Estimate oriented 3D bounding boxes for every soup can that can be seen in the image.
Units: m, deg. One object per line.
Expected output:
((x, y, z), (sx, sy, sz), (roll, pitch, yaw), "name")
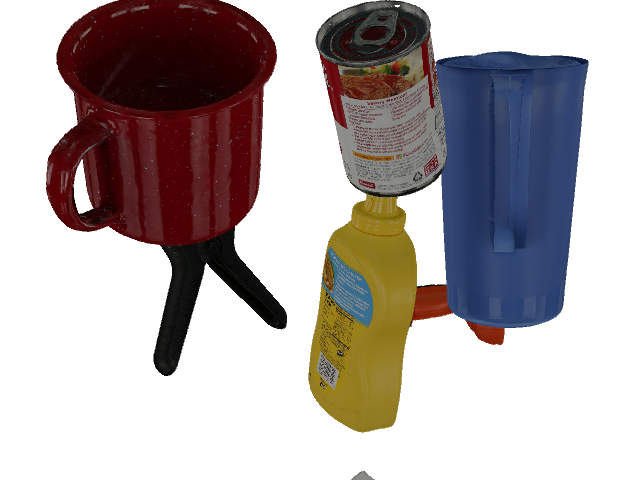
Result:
((0.040, -0.086, 0.655), (0.068, 0.102, 0.068), (-8, 41, 7), "soup can")

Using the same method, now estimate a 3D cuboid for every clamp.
((-0.105, 0.011, 1.019), (0.036, 0.210, 0.164), (-8, 0, 43), "clamp")

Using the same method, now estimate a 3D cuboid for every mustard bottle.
((0.035, 0.045, 0.830), (0.058, 0.192, 0.096), (-5, 27, -26), "mustard bottle")

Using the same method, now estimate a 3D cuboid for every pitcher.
((0.169, -0.046, 0.964), (0.149, 0.243, 0.145), (-11, 18, -34), "pitcher")

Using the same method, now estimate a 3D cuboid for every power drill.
((0.109, 0.088, 1.206), (0.187, 0.057, 0.184), (-3, 27, -3), "power drill")

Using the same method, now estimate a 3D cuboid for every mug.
((-0.074, -0.045, 0.474), (0.093, 0.081, 0.117), (27, 49, 22), "mug")

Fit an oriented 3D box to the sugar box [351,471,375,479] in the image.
((0.081, 0.258, 0.809), (0.048, 0.093, 0.176), (-33, 37, -28), "sugar box")
